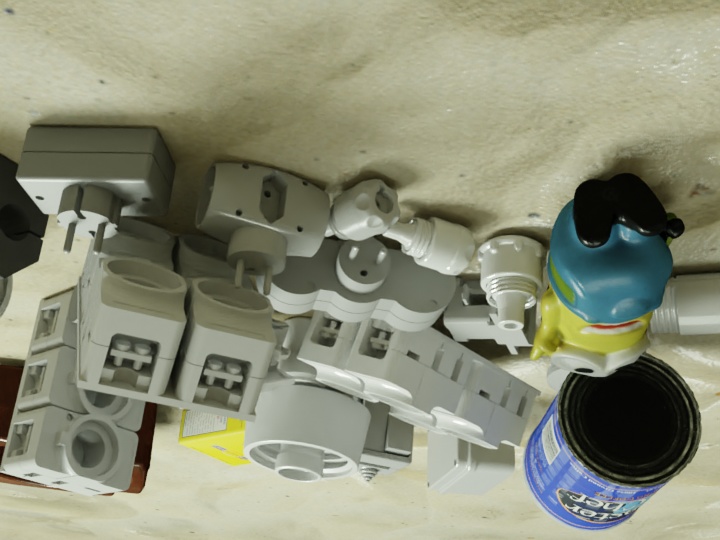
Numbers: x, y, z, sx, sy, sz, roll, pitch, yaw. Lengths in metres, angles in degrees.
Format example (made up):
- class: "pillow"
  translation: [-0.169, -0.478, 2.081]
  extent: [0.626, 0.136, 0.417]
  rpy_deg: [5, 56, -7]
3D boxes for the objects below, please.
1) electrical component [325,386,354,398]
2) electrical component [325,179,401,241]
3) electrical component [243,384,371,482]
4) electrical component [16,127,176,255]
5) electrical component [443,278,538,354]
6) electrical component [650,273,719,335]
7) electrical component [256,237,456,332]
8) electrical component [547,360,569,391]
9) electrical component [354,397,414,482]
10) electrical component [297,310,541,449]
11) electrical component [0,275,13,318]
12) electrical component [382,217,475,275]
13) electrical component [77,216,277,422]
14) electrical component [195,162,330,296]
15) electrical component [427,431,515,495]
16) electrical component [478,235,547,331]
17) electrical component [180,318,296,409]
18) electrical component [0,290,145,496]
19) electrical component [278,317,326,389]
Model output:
- class: "electrical component"
  translation: [-0.049, 0.112, 0.987]
  extent: [0.062, 0.061, 0.096]
  rpy_deg: [27, 147, -38]
- class: "electrical component"
  translation: [-0.004, -0.035, 0.697]
  extent: [0.035, 0.035, 0.061]
  rpy_deg: [23, 152, -33]
- class: "electrical component"
  translation: [-0.048, 0.146, 0.917]
  extent: [0.108, 0.060, 0.108]
  rpy_deg: [7, 153, 4]
- class: "electrical component"
  translation: [-0.164, -0.044, 0.660]
  extent: [0.083, 0.075, 0.047]
  rpy_deg: [2, 155, 8]
- class: "electrical component"
  translation: [0.097, 0.029, 0.807]
  extent: [0.064, 0.042, 0.081]
  rpy_deg: [-1, 154, 21]
- class: "electrical component"
  translation: [0.238, 0.024, 0.767]
  extent: [0.081, 0.043, 0.043]
  rpy_deg: [-4, 153, 19]
- class: "electrical component"
  translation: [0.000, 0.000, 0.749]
  extent: [0.138, 0.052, 0.073]
  rpy_deg: [9, 154, -8]
- class: "electrical component"
  translation: [0.191, 0.070, 0.864]
  extent: [0.080, 0.051, 0.080]
  rpy_deg: [4, 155, 2]
- class: "electrical component"
  translation: [0.015, 0.151, 1.015]
  extent: [0.062, 0.096, 0.061]
  rpy_deg: [15, 153, -20]
- class: "electrical component"
  translation: [0.049, 0.090, 0.884]
  extent: [0.105, 0.060, 0.186]
  rpy_deg: [9, 164, 45]
- class: "electrical component"
  translation: [-0.294, 0.002, 0.752]
  extent: [0.060, 0.108, 0.108]
  rpy_deg: [-19, 146, 30]
- class: "electrical component"
  translation: [0.044, -0.020, 0.721]
  extent: [0.061, 0.035, 0.035]
  rpy_deg: [17, 152, -19]
- class: "electrical component"
  translation: [-0.124, 0.022, 0.699]
  extent: [0.105, 0.060, 0.186]
  rpy_deg: [14, -166, -19]
- class: "electrical component"
  translation: [-0.064, -0.022, 0.683]
  extent: [0.077, 0.079, 0.043]
  rpy_deg: [14, 153, -19]
- class: "electrical component"
  translation: [0.109, 0.176, 1.073]
  extent: [0.057, 0.078, 0.113]
  rpy_deg: [7, 155, -11]
- class: "electrical component"
  translation: [0.104, 0.010, 0.739]
  extent: [0.048, 0.062, 0.048]
  rpy_deg: [4, 155, 2]
- class: "electrical component"
  translation: [-0.109, 0.064, 0.838]
  extent: [0.079, 0.063, 0.121]
  rpy_deg: [25, -168, 25]
- class: "electrical component"
  translation: [-0.228, 0.102, 0.894]
  extent: [0.062, 0.150, 0.089]
  rpy_deg: [-16, 147, 40]
- class: "electrical component"
  translation: [-0.048, 0.074, 0.911]
  extent: [0.045, 0.055, 0.045]
  rpy_deg: [4, 154, 2]
